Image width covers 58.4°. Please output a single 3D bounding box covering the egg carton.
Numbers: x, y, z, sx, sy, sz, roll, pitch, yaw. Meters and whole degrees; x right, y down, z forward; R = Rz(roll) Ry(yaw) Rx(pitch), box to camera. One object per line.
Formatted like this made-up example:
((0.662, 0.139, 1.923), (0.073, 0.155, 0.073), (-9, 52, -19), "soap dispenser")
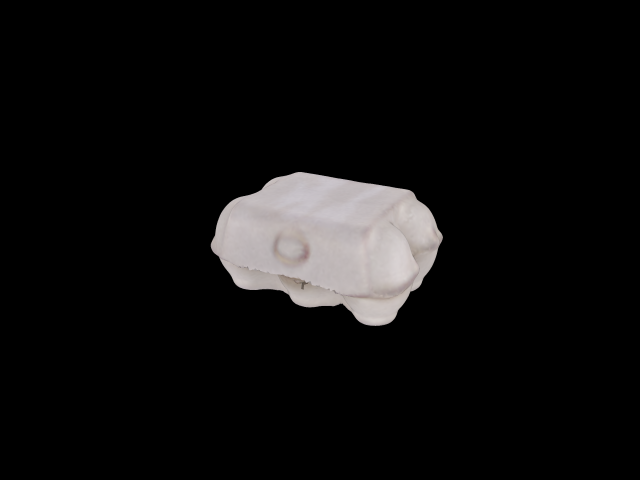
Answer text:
((0.004, 0.001, 0.400), (0.150, 0.069, 0.107), (12, 27, 25), "egg carton")
